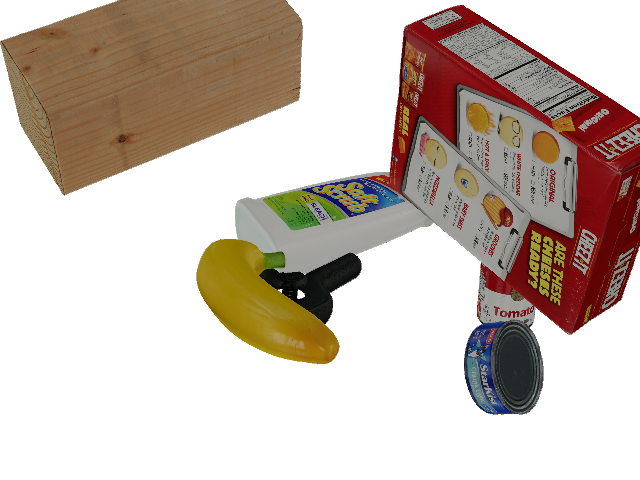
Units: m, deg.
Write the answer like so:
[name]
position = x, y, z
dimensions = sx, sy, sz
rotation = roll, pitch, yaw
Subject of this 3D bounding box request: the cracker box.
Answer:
[cracker box]
position = 0.150, -0.058, 0.818
dimensions = 0.072, 0.164, 0.214
rotation = -28, 52, -28

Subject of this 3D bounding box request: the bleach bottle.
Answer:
[bleach bottle]
position = 0.040, -0.034, 1.161
dimensions = 0.250, 0.068, 0.103
rotation = -19, 43, -23

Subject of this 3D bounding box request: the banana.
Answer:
[banana]
position = -0.041, 0.030, 0.666
dimensions = 0.069, 0.037, 0.198
rotation = -3, 17, -10

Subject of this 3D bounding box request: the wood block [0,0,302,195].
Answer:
[wood block]
position = -0.125, -0.129, 0.821
dimensions = 0.205, 0.090, 0.091
rotation = -25, -32, -21

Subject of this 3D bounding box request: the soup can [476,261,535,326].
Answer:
[soup can]
position = 0.215, 0.045, 1.220
dimensions = 0.068, 0.102, 0.068
rotation = 0, 27, 0

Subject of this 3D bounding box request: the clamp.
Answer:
[clamp]
position = -0.036, 0.045, 0.961
dimensions = 0.120, 0.039, 0.171
rotation = 0, 18, 14

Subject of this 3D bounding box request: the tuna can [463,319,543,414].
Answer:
[tuna can]
position = 0.167, 0.116, 0.975
dimensions = 0.034, 0.086, 0.085
rotation = -10, -6, 41
